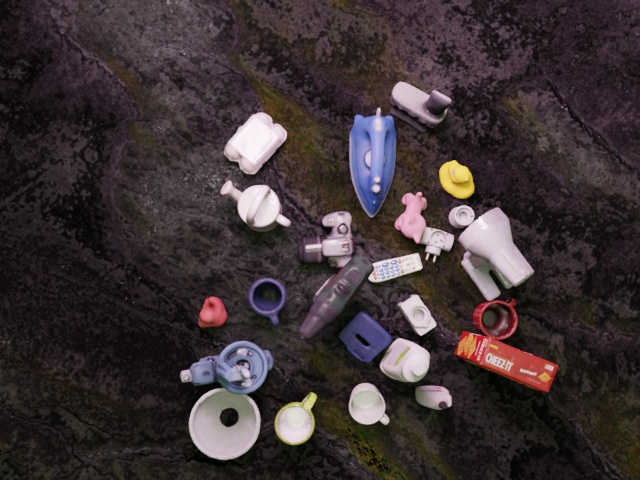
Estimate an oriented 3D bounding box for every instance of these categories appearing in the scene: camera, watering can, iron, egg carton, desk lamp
[{"bbox_3d":[0.013,0.005,1.399,0.137,0.101,0.143,-5,86,-2],"label":"camera"},{"bbox_3d":[-0.151,-0.079,1.354,0.173,0.194,0.101,7,85,-1],"label":"watering can"},{"bbox_3d":[0.135,-0.190,1.398,0.118,0.141,0.258,0,85,-1],"label":"iron"},{"bbox_3d":[-0.161,-0.242,1.429,0.107,0.069,0.150,40,85,2],"label":"egg carton"},{"bbox_3d":[0.412,0.036,1.352,0.118,0.213,0.203,-35,87,-4],"label":"desk lamp"}]

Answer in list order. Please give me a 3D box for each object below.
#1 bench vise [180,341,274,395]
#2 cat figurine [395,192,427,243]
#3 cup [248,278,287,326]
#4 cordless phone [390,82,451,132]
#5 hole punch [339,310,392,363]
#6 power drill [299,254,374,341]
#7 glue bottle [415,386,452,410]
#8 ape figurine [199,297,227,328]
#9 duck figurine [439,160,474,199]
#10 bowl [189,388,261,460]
[{"bbox_3d":[-0.212,0.311,1.308,0.207,0.219,0.121,-27,86,-3],"label":"bench vise"},{"bbox_3d":[0.229,-0.057,1.402,0.067,0.117,0.128,15,85,0],"label":"cat figurine"},{"bbox_3d":[-0.120,0.150,1.386,0.091,0.095,0.118,-19,86,-3],"label":"cup"},{"bbox_3d":[0.248,-0.345,1.392,0.147,0.185,0.094,27,85,1],"label":"cordless phone"},{"bbox_3d":[0.109,0.238,1.388,0.108,0.091,0.101,41,86,2],"label":"hole punch"},{"bbox_3d":[0.033,0.135,1.335,0.075,0.208,0.230,39,85,2],"label":"power drill"},{"bbox_3d":[0.274,0.374,1.341,0.078,0.173,0.037,-3,85,-2],"label":"glue bottle"},{"bbox_3d":[-0.265,0.180,1.381,0.076,0.092,0.078,45,86,2],"label":"ape figurine"},{"bbox_3d":[0.349,-0.155,1.429,0.077,0.086,0.104,-35,87,-4],"label":"duck figurine"},{"bbox_3d":[-0.223,0.432,1.371,0.167,0.074,0.167,0,85,-2],"label":"bowl"}]
